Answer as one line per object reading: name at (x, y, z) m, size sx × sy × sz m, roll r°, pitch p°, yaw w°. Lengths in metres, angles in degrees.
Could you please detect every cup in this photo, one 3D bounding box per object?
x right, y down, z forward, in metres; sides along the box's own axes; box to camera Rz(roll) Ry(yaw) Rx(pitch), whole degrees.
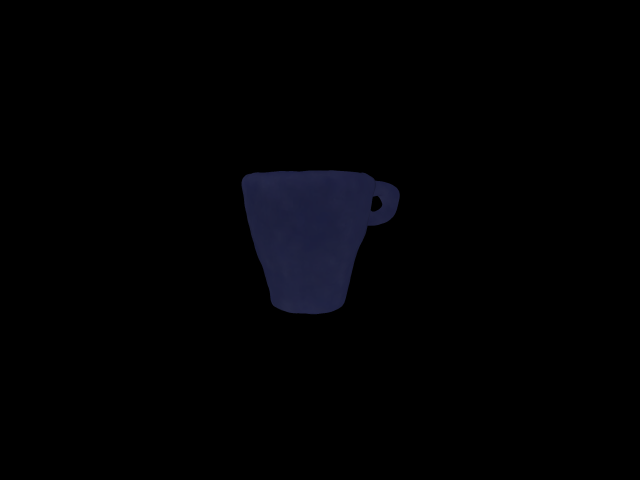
cup at (0.004, 0.001, 0.400) m, size 0.118 × 0.095 × 0.091 m, roll -2°, pitch 4°, yaw -27°
